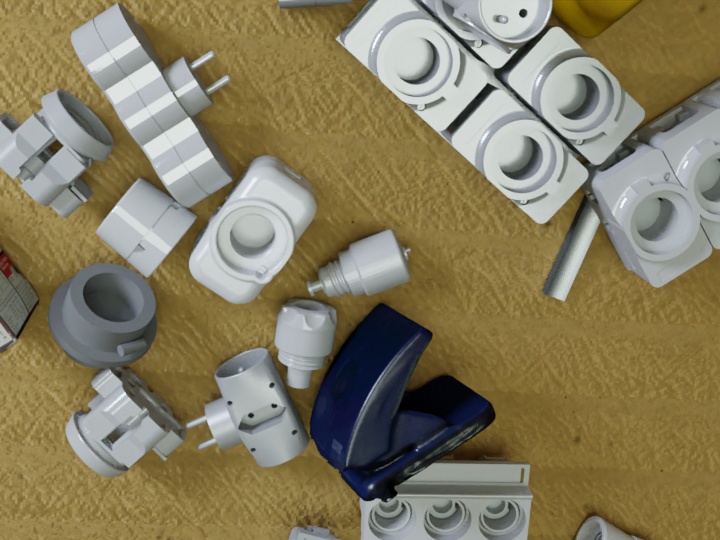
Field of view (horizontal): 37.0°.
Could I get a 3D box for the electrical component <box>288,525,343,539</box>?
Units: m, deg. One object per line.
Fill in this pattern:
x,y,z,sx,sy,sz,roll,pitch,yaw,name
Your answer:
-0.038,0.232,0.821,0.042,0.063,0.081,17,103,-8,electrical component

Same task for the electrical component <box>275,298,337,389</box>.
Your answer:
-0.041,0.055,0.781,0.043,0.043,0.062,7,106,-7,electrical component

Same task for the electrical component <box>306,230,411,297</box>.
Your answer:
0.000,0.000,0.770,0.078,0.040,0.040,-20,106,2,electrical component

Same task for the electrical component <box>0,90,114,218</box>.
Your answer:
-0.204,-0.083,0.721,0.057,0.058,0.078,-41,105,10,electrical component

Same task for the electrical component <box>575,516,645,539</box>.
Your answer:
0.208,0.226,0.851,0.065,0.044,0.044,22,103,-15,electrical component

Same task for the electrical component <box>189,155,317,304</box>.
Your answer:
-0.074,-0.027,0.746,0.054,0.059,0.095,35,100,-13,electrical component

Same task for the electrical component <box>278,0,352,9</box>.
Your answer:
-0.038,-0.218,0.700,0.056,0.050,0.089,-5,106,-4,electrical component

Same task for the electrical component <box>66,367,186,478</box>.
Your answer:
-0.174,0.113,0.779,0.057,0.058,0.078,-41,105,4,electrical component

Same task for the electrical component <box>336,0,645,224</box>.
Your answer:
0.089,-0.131,0.729,0.186,0.060,0.105,40,99,-14,electrical component

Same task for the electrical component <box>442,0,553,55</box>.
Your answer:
0.070,-0.169,0.644,0.079,0.077,0.044,32,100,-11,electrical component

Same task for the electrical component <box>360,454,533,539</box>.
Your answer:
0.062,0.175,0.813,0.121,0.063,0.078,2,106,-5,electrical component

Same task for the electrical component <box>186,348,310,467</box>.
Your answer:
-0.088,0.108,0.792,0.079,0.043,0.077,-23,106,2,electrical component

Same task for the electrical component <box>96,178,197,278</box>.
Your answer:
-0.148,-0.030,0.743,0.047,0.055,0.055,39,99,-10,electrical component

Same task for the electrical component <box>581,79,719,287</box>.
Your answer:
0.242,-0.067,0.754,0.150,0.061,0.089,-32,108,2,electrical component

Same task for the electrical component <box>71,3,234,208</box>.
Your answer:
-0.123,-0.118,0.720,0.074,0.052,0.138,-31,105,4,electrical component
